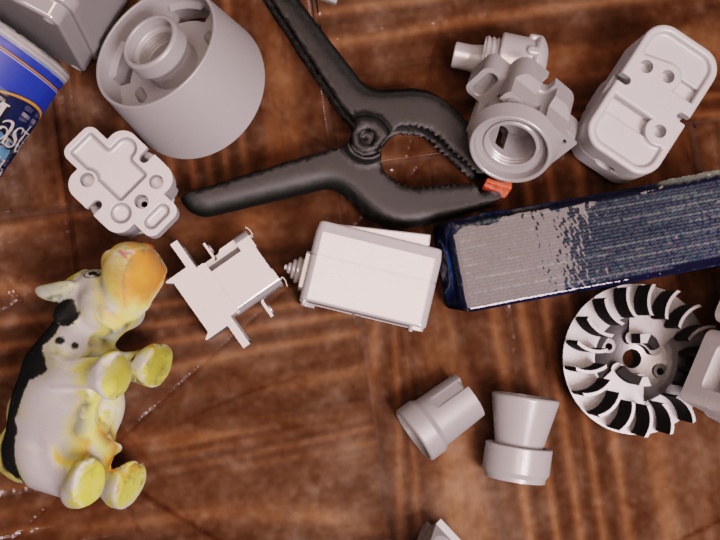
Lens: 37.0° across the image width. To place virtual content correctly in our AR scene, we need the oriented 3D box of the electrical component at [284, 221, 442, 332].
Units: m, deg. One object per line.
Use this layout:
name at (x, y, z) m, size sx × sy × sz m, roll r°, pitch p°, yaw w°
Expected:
electrical component at (0.000, 0.000, 0.697) m, size 0.096 × 0.062 × 0.061 m, roll 14°, pitch 86°, yaw -3°

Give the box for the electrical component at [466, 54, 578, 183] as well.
electrical component at (0.101, -0.093, 0.686) m, size 0.078 × 0.058 × 0.057 m, roll 36°, pitch 45°, yaw -15°

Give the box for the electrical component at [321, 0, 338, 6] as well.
electrical component at (-0.022, -0.215, 0.707) m, size 0.042 × 0.064 × 0.081 m, roll 20°, pitch 85°, yaw -2°

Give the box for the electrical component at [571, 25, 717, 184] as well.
electrical component at (0.186, -0.108, 0.718) m, size 0.054 × 0.059 × 0.095 m, roll 34°, pitch 85°, yaw -2°

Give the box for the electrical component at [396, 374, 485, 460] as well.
electrical component at (0.053, 0.096, 0.707) m, size 0.046 × 0.040 × 0.040 m, roll -35°, pitch 90°, yaw -10°

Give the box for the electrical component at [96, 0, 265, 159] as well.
electrical component at (-0.117, -0.128, 0.691) m, size 0.099 × 0.064 × 0.099 m, roll -12°, pitch 61°, yaw 23°

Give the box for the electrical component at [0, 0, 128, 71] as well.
electrical component at (-0.197, -0.177, 0.669) m, size 0.078 × 0.113 × 0.057 m, roll 27°, pitch 82°, yaw -2°

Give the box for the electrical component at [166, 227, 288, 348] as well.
electrical component at (-0.086, 0.009, 0.701) m, size 0.064 × 0.042 × 0.081 m, roll -36°, pitch 90°, yaw -6°

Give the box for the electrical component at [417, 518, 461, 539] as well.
electrical component at (0.040, 0.201, 0.686) m, size 0.064 × 0.081 × 0.042 m, roll -42°, pitch 90°, yaw 17°

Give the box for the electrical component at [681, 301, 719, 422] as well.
electrical component at (0.304, 0.073, 0.690) m, size 0.186 × 0.060 × 0.105 m, roll 27°, pitch 84°, yaw -23°

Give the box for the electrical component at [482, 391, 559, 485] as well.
electrical component at (0.105, 0.110, 0.707) m, size 0.045 × 0.045 × 0.055 m, roll 8°, pitch 87°, yaw -3°

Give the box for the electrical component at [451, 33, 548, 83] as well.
electrical component at (0.093, -0.138, 0.721) m, size 0.062 × 0.048 × 0.048 m, roll 13°, pitch 86°, yaw 4°

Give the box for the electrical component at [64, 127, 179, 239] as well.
electrical component at (-0.150, -0.053, 0.692) m, size 0.078 × 0.057 × 0.058 m, roll 44°, pitch 85°, yaw 0°
